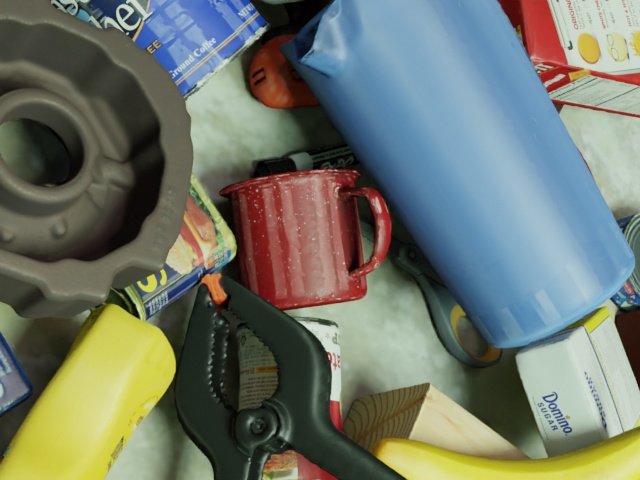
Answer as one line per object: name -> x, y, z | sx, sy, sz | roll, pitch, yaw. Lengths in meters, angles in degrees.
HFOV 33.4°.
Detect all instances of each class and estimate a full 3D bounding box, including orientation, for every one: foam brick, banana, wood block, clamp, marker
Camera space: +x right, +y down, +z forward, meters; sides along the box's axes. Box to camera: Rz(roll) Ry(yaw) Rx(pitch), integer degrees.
foam brick -> 0.273, 0.098, 0.861 | 0.051, 0.053, 0.078 | 20, 68, -26
banana -> 0.125, 0.137, 0.638 | 0.197, 0.037, 0.069 | -7, 97, -13
wood block -> 0.106, 0.192, 0.708 | 0.206, 0.091, 0.090 | 38, 60, -17
clamp -> -0.037, 0.118, 0.606 | 0.164, 0.036, 0.210 | -30, 64, 2
marker -> 0.005, -0.058, 0.757 | 0.120, 0.020, 0.020 | -17, 86, -34

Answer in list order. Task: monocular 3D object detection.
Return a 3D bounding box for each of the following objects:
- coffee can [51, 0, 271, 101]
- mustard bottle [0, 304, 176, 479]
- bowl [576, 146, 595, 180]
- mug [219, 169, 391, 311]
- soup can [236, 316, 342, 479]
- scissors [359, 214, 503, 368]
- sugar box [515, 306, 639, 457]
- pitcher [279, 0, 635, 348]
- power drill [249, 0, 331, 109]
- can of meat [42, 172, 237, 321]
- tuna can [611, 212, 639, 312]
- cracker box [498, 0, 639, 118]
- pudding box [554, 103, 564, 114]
coffee can -> -0.114, -0.154, 0.659 | 0.140, 0.103, 0.102 | 49, 57, -11
mustard bottle -> -0.147, 0.131, 0.564 | 0.058, 0.096, 0.191 | 29, 62, 1
bowl -> 0.132, -0.032, 0.797 | 0.161, 0.055, 0.162 | 15, 59, -26
mug -> -0.004, 0.001, 0.681 | 0.093, 0.117, 0.081 | -1, 81, -55
soup can -> -0.020, 0.104, 0.667 | 0.068, 0.069, 0.102 | 8, 73, -30
scissors -> 0.069, 0.032, 0.772 | 0.201, 0.016, 0.096 | 18, 64, -27
sugar box -> 0.188, 0.106, 0.760 | 0.176, 0.048, 0.093 | -8, 78, -65
pitcher -> 0.098, -0.063, 0.678 | 0.149, 0.145, 0.243 | -32, 92, 0
power drill -> 0.021, -0.188, 0.779 | 0.184, 0.057, 0.187 | -9, 82, -33
can of meat -> -0.112, -0.006, 0.648 | 0.083, 0.058, 0.102 | -37, 97, -35
tuna can -> 0.272, 0.020, 0.893 | 0.086, 0.034, 0.086 | 9, 72, -30
cracker box -> 0.209, -0.189, 0.841 | 0.213, 0.072, 0.164 | 4, 73, -33
pudding box -> 0.165, -0.163, 0.873 | 0.113, 0.039, 0.090 | 42, 59, -16
